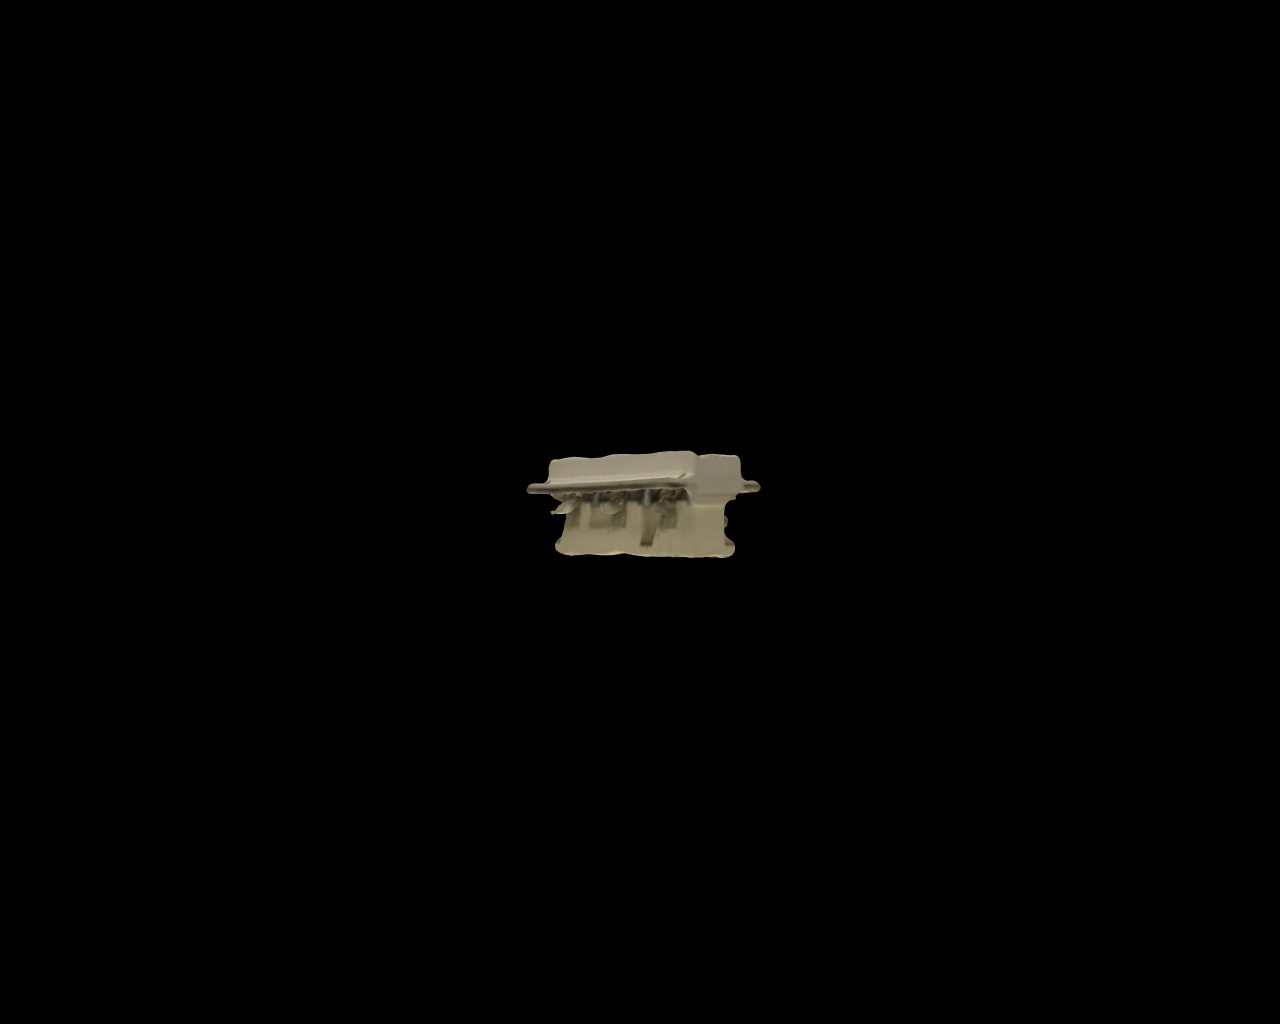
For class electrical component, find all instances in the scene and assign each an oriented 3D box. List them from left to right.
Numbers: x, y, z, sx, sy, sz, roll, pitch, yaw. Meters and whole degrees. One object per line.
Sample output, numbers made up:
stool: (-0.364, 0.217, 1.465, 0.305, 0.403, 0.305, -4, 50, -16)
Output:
electrical component: (0.001, -0.003, 0.650, 0.121, 0.063, 0.079, 0, 0, 44)
